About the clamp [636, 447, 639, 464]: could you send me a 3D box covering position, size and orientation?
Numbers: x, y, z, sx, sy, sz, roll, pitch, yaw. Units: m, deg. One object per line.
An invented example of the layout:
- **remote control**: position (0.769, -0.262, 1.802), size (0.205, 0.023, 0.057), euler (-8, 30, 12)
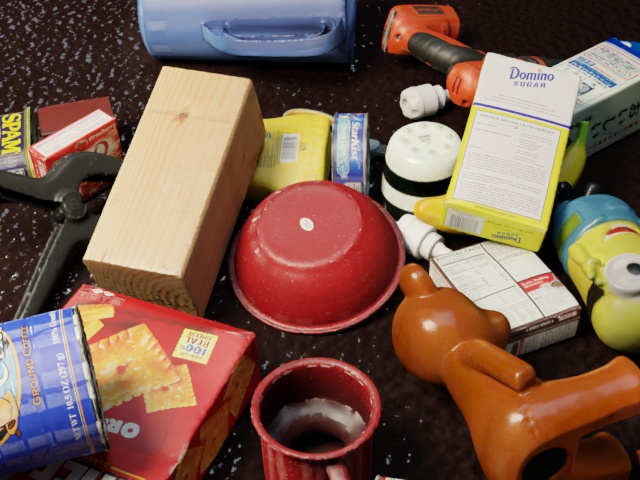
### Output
- **clamp**: position (0.316, 0.134, 0.797), size (0.171, 0.039, 0.120), euler (-31, 13, -24)

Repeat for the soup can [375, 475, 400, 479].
- **soup can**: position (0.084, 0.203, 0.731), size (0.102, 0.068, 0.068), euler (7, 43, 9)

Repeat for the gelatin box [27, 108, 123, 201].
- **gelatin box**: position (-0.237, -0.076, 1.049), size (0.030, 0.073, 0.089), euler (32, 52, 31)

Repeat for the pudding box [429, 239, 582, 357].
- **pudding box**: position (0.158, 0.048, 0.923), size (0.090, 0.039, 0.114), euler (-18, 42, -16)

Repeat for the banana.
- **banana**: position (0.179, -0.044, 1.007), size (0.197, 0.069, 0.037), euler (-27, 11, -16)

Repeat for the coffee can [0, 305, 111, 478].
- **coffee can**: position (-0.221, 0.109, 0.716), size (0.140, 0.103, 0.103), euler (-13, 43, -11)

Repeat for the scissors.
- **scissors**: position (0.035, -0.086, 1.094), size (0.202, 0.016, 0.096), euler (25, 50, 27)

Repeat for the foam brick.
- **foam brick**: position (-0.248, -0.108, 1.102), size (0.078, 0.053, 0.051), euler (-12, 43, -10)

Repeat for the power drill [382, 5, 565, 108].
- **power drill**: position (0.173, -0.202, 1.170), size (0.184, 0.057, 0.188), euler (-8, 33, -36)

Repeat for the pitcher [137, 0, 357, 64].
- **pitcher**: position (-0.080, -0.259, 1.210), size (0.243, 0.149, 0.145), euler (-1, 83, 6)

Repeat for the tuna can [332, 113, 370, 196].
- **tuna can**: position (0.031, -0.080, 1.035), size (0.034, 0.086, 0.086), euler (0, 42, 5)

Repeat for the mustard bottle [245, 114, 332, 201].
- **mustard bottle**: position (-0.087, -0.080, 1.057), size (0.191, 0.058, 0.096), euler (3, 65, 6)

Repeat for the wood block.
- **wood block**: position (-0.124, -0.043, 0.952), size (0.091, 0.090, 0.206), euler (10, 62, 13)

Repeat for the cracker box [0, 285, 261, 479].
- **cracker box**: position (-0.164, 0.140, 0.807), size (0.164, 0.072, 0.213), euler (15, 45, 19)

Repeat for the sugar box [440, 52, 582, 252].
- **sugar box**: position (0.174, -0.082, 0.966), size (0.093, 0.048, 0.176), euler (16, 59, 7)

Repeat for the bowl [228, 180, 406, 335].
- **bowl**: position (-0.006, 0.001, 0.943), size (0.162, 0.055, 0.162), euler (-4, 54, 5)

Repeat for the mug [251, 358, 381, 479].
- **mug**: position (0.002, 0.155, 0.777), size (0.093, 0.081, 0.117), euler (-15, 43, -14)

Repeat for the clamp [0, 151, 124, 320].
- **clamp**: position (-0.233, -0.017, 0.980), size (0.209, 0.036, 0.164), euler (-20, 87, -42)

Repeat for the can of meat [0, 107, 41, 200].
- **can of meat**: position (-0.327, -0.083, 1.075), size (0.084, 0.057, 0.102), euler (-11, 43, -6)
